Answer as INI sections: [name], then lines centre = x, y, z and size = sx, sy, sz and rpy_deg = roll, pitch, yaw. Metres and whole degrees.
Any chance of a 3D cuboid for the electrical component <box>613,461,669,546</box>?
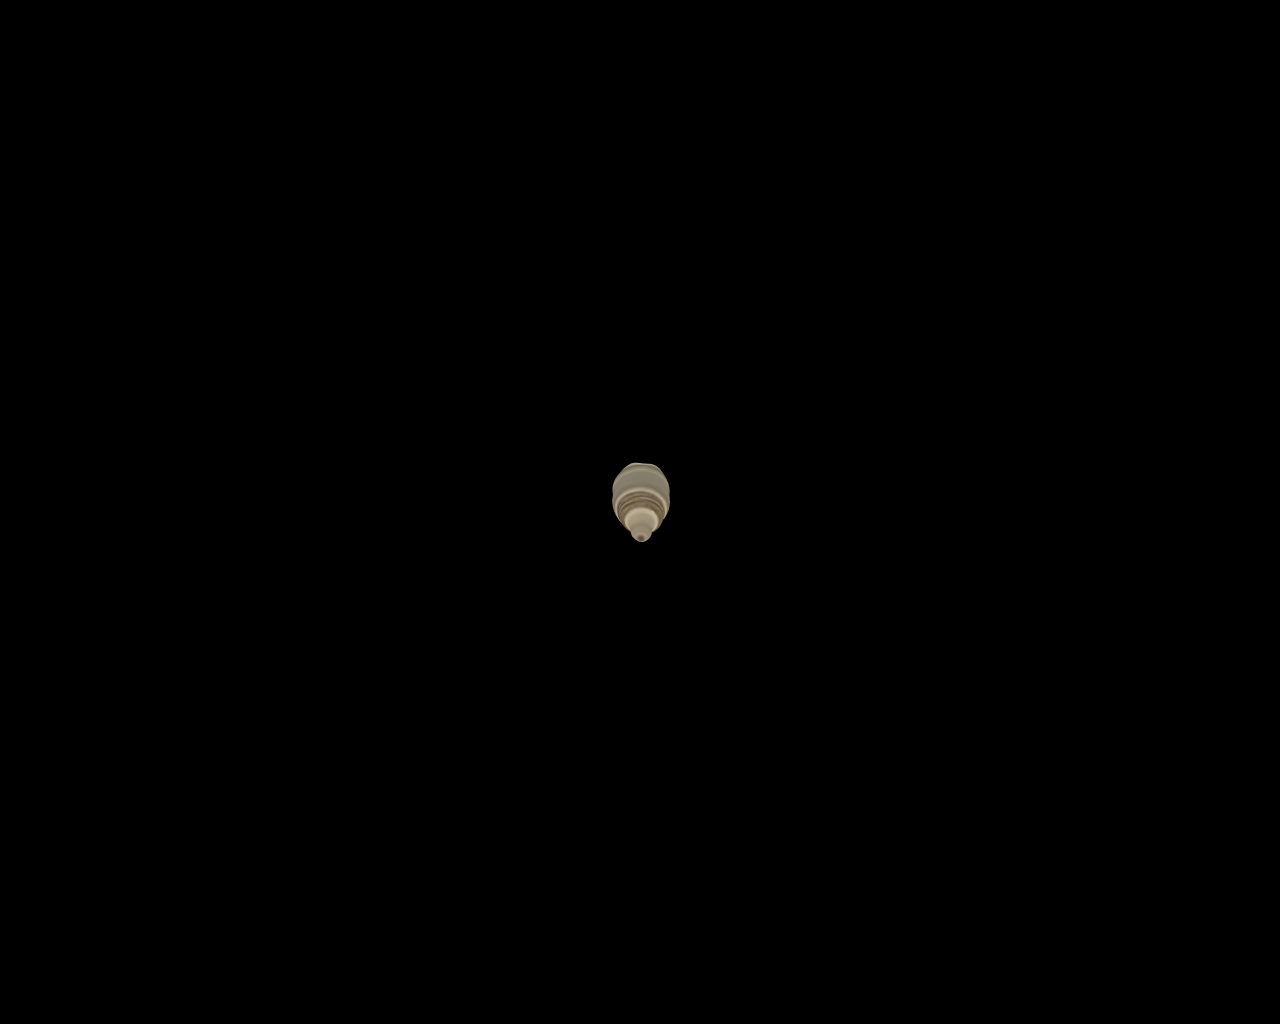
[electrical component]
centre = 0.001, -0.003, 0.650
size = 0.035, 0.035, 0.061
rpy_deg = 0, 37, 0
